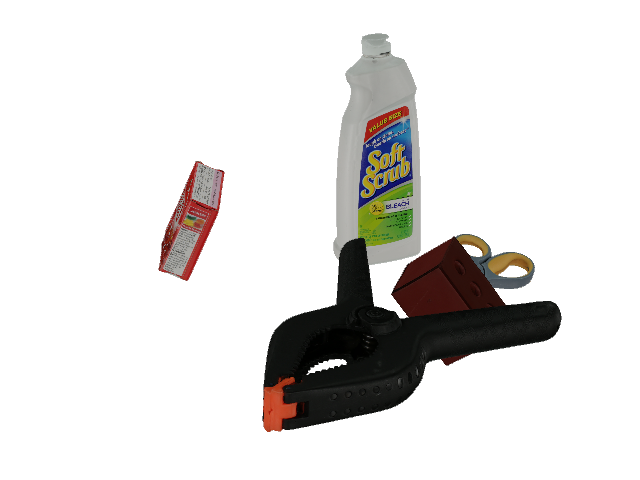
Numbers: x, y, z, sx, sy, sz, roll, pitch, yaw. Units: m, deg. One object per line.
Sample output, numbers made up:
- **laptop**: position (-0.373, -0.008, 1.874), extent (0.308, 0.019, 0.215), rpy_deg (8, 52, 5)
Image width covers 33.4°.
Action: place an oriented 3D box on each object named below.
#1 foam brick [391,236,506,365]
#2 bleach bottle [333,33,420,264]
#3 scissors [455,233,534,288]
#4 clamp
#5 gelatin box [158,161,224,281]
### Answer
- **foam brick**: position (0.103, 0.049, 0.847), extent (0.051, 0.078, 0.053), rpy_deg (-32, 12, 31)
- **bleach bottle**: position (0.059, -0.100, 1.180), extent (0.102, 0.251, 0.068), rpy_deg (-10, 24, -12)
- **scissors**: position (0.132, 0.032, 1.036), extent (0.201, 0.016, 0.096), rpy_deg (-12, 39, -43)
- **clamp**: position (0.027, 0.056, 0.662), extent (0.165, 0.036, 0.209), rpy_deg (22, 32, 38)
- **gelatin box**: position (-0.112, -0.019, 0.926), extent (0.030, 0.073, 0.089), rpy_deg (21, 24, -13)
